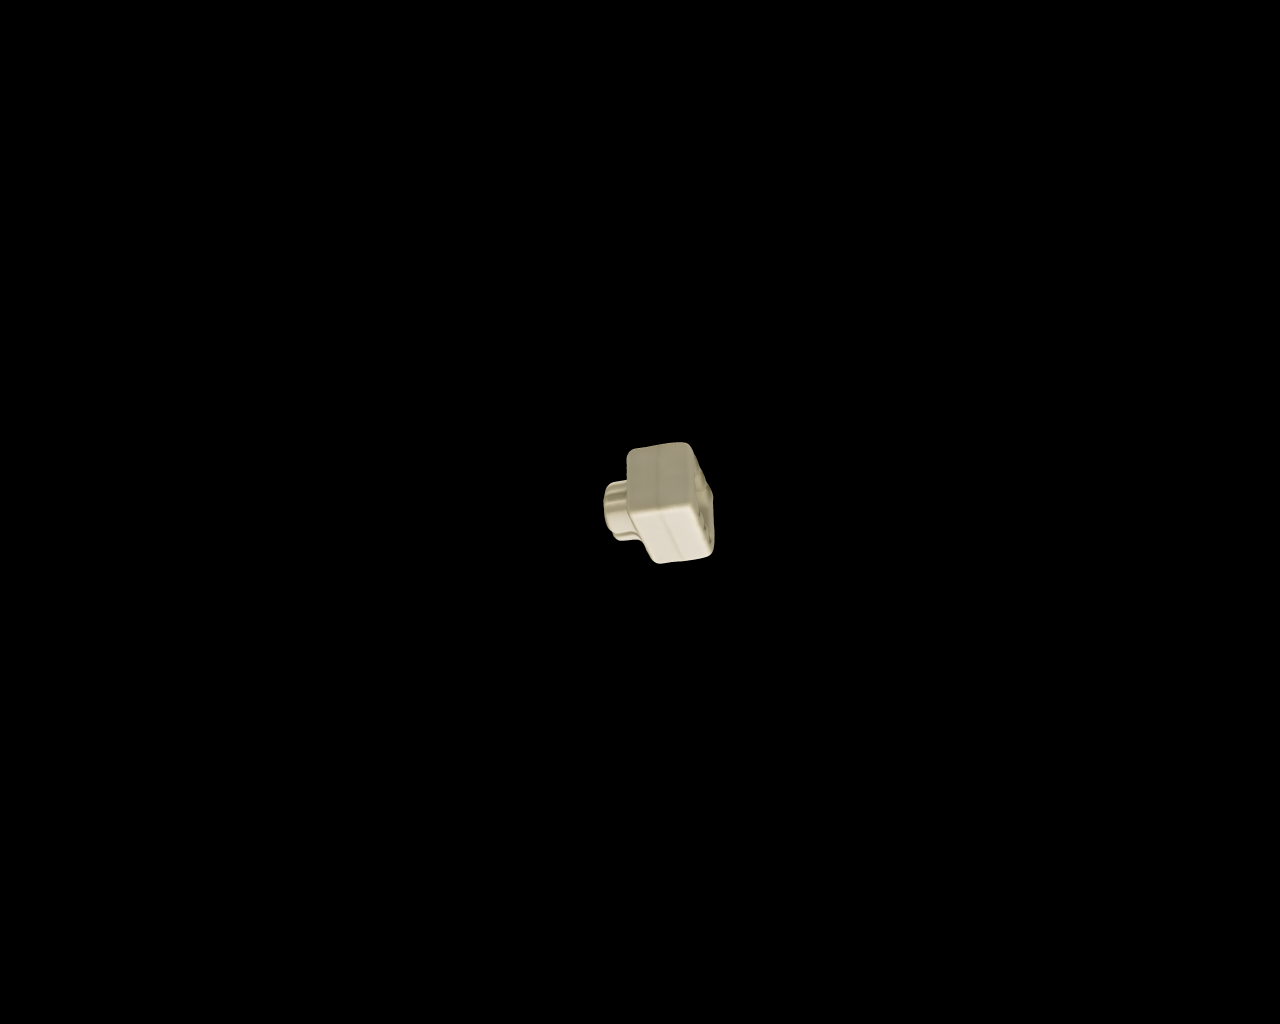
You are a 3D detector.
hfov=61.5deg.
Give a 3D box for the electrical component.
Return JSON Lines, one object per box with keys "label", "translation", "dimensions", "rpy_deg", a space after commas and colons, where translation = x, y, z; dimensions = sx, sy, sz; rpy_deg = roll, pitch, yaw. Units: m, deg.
{"label": "electrical component", "translation": [0.001, -0.003, 0.650], "dimensions": [0.077, 0.047, 0.065], "rpy_deg": [-8, -31, 13]}
